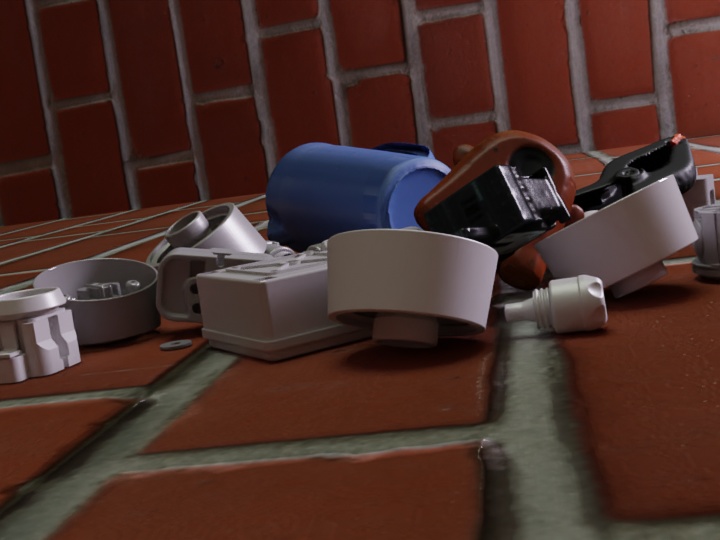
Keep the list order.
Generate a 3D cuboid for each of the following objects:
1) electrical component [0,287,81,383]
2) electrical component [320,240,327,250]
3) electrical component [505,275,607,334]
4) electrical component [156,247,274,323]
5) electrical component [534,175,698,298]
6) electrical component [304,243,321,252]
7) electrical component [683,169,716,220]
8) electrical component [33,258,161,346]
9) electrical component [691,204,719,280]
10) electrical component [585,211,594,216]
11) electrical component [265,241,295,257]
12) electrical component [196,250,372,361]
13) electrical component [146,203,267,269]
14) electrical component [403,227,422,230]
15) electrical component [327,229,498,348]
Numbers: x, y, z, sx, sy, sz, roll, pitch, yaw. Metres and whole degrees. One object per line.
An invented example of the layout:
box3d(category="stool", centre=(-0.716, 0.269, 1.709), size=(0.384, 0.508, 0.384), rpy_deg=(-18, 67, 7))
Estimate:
box3d(category="electrical component", centre=(-0.241, 0.045, 0.785), size=(0.058, 0.057, 0.078), rpy_deg=(-5, 8, 21))
box3d(category="electrical component", centre=(-0.005, -0.012, 1.031), size=(0.062, 0.043, 0.043), rpy_deg=(-10, 8, -23))
box3d(category="electrical component", centre=(0.121, 0.023, 0.670), size=(0.061, 0.035, 0.035), rpy_deg=(-8, 7, 13))
box3d(category="electrical component", centre=(-0.112, 0.012, 0.860), size=(0.095, 0.053, 0.059), rpy_deg=(4, 7, -5))
box3d(category="electrical component", centre=(0.185, -0.015, 0.758), size=(0.108, 0.060, 0.108), rpy_deg=(-27, -4, -2))
box3d(category="electrical component", centre=(-0.044, -0.008, 1.072), size=(0.061, 0.035, 0.035), rpy_deg=(-15, 10, -37))
box3d(category="electrical component", centre=(0.320, -0.075, 1.120), size=(0.089, 0.055, 0.050), rpy_deg=(-4, 8, 27))
box3d(category="electrical component", centre=(-0.211, 0.026, 0.872), size=(0.099, 0.064, 0.099), rpy_deg=(-8, 8, 1))
box3d(category="electrical component", centre=(0.283, -0.023, 0.785), size=(0.080, 0.051, 0.080), rpy_deg=(-8, 7, 1))
box3d(category="electrical component", centre=(0.200, -0.023, 0.918), size=(0.044, 0.044, 0.065), rpy_deg=(-6, 13, 15))
box3d(category="electrical component", centre=(-0.075, -0.001, 1.020), size=(0.048, 0.048, 0.062), rpy_deg=(-14, 17, -38))
box3d(category="electrical component", centre=(-0.045, 0.021, 0.765), size=(0.109, 0.056, 0.109), rpy_deg=(-12, 9, -31))
box3d(category="electrical component", centre=(-0.148, -0.019, 0.998), size=(0.108, 0.060, 0.108), rpy_deg=(-29, 21, 12))
box3d(category="electrical component", centre=(0.048, -0.015, 0.991), size=(0.079, 0.043, 0.077), rpy_deg=(-4, 9, 31))
box3d(category="electrical component", centre=(0.030, 0.016, 0.673), size=(0.108, 0.060, 0.108), rpy_deg=(5, -11, 1))
